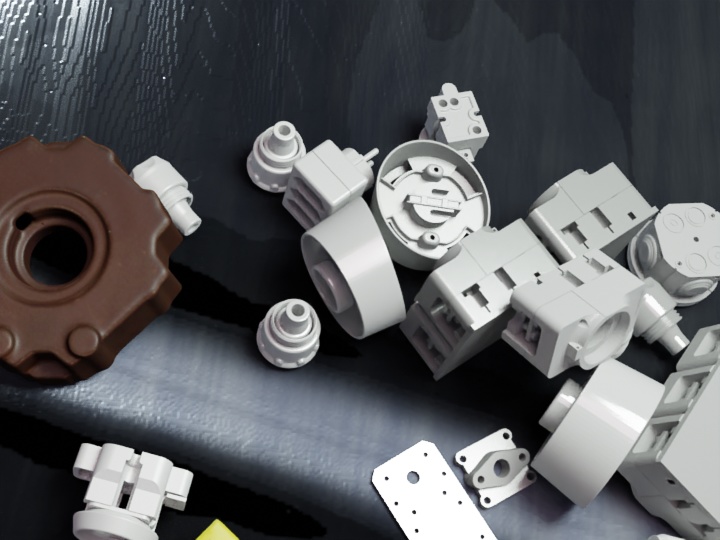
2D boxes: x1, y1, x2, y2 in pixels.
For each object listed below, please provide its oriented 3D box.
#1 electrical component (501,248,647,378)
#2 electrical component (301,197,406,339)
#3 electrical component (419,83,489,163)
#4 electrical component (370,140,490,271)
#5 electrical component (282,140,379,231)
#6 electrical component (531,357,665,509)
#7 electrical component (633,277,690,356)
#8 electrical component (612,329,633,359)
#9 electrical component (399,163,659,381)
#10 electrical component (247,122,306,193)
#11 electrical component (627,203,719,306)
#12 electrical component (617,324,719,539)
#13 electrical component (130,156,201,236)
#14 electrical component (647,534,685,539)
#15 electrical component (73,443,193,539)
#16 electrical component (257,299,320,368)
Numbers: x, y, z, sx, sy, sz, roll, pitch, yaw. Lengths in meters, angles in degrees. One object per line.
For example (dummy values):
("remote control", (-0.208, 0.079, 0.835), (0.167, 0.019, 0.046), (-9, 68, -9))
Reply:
("electrical component", (0.154, 0.032, 0.760), (0.089, 0.050, 0.056), (-24, 48, -30))
("electrical component", (0.000, 0.000, 0.810), (0.064, 0.099, 0.099), (-29, 74, -17))
("electrical component", (0.077, -0.113, 0.902), (0.048, 0.055, 0.066), (-12, 68, -17))
("electrical component", (0.055, -0.050, 0.860), (0.099, 0.064, 0.099), (3, 72, -11))
("electrical component", (-0.015, -0.072, 0.857), (0.077, 0.065, 0.047), (-37, 78, -26))
("electrical component", (0.167, 0.112, 0.787), (0.060, 0.108, 0.108), (34, 63, 12))
("electrical component", (0.240, 0.040, 0.871), (0.043, 0.043, 0.062), (-34, 77, -24))
("electrical component", (0.191, 0.051, 0.839), (0.040, 0.078, 0.040), (2, 79, -11))
("electrical component", (0.125, -0.003, 0.831), (0.186, 0.105, 0.060), (-30, 74, -23))
("electrical component", (-0.064, -0.095, 0.859), (0.048, 0.062, 0.048), (5, 64, -10))
("electrical component", (0.270, -0.014, 0.899), (0.080, 0.051, 0.080), (5, 64, -10))
("electrical component", (0.272, 0.121, 0.820), (0.089, 0.062, 0.150), (46, 63, -9))
("electrical component", (-0.150, -0.054, 0.832), (0.062, 0.043, 0.043), (45, 64, 9))
("electrical component", (0.237, 0.219, 0.783), (0.055, 0.045, 0.045), (15, 63, -4))
("electrical component", (-0.158, 0.156, 0.722), (0.078, 0.058, 0.057), (16, 60, -5))
("electrical component", (-0.050, 0.042, 0.797), (0.048, 0.062, 0.048), (5, 64, -10))
